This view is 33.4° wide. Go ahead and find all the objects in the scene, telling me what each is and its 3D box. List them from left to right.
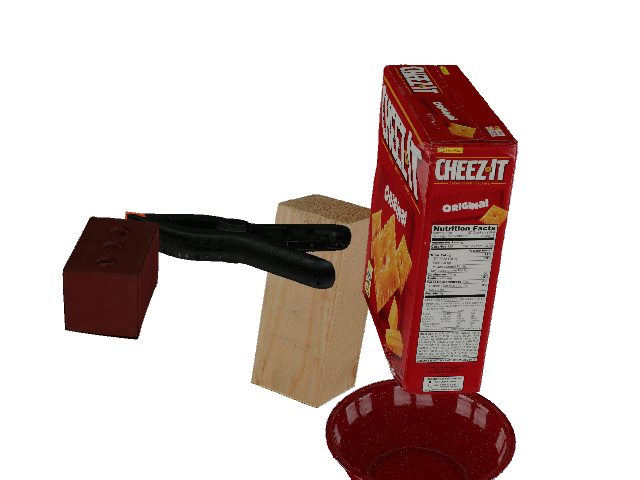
[{"bbox_3d":[-0.146,0.025,0.752,0.053,0.051,0.078,6,29,-1],"label":"foam brick"},{"bbox_3d":[-0.074,0.003,0.953,0.210,0.036,0.164,6,12,-2],"label":"clamp"},{"bbox_3d":[-0.004,0.063,1.168,0.090,0.206,0.090,17,17,26],"label":"wood block"},{"bbox_3d":[0.085,0.185,0.920,0.162,0.055,0.162,0,28,0],"label":"bowl"},{"bbox_3d":[0.085,-0.011,0.841,0.072,0.214,0.164,-2,28,-9],"label":"cracker box"}]
